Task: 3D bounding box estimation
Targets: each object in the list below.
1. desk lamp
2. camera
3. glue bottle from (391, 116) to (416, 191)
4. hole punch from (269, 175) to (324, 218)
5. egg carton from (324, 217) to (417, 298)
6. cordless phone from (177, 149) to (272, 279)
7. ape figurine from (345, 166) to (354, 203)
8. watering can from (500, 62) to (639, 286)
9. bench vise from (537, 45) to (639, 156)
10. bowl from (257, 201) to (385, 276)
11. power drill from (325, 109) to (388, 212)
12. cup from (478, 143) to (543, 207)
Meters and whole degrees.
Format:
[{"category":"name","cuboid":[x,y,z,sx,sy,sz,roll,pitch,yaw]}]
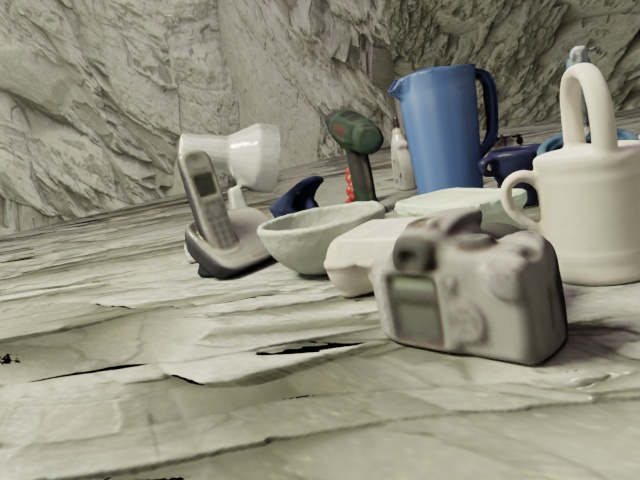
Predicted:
[{"category":"desk lamp","cuboid":[-0.155,-0.089,0.997,0.203,0.214,0.117,-14,11,-14]},{"category":"camera","cuboid":[0.131,0.021,0.459,0.137,0.101,0.142,-21,15,-41]},{"category":"glue bottle","cuboid":[0.191,-0.205,1.357,0.037,0.173,0.078,-13,11,-10]},{"category":"hole punch","cuboid":[-0.047,-0.078,1.161,0.100,0.091,0.109,-4,13,31]},{"category":"egg carton","cuboid":[0.084,0.017,0.605,0.149,0.069,0.107,-3,13,34]},{"category":"cordless phone","cuboid":[-0.134,-0.047,0.839,0.093,0.185,0.148,-2,14,37]},{"category":"ape figurine","cuboid":[0.079,-0.122,1.257,0.076,0.092,0.078,-7,12,17]},{"category":"watering can","cuboid":[0.259,-0.066,0.530,0.173,0.194,0.100,-13,11,-11]},{"category":"bench vise","cuboid":[0.345,-0.145,0.778,0.121,0.220,0.207,-10,11,4]},{"category":"bowl","cuboid":[0.007,0.003,0.741,0.167,0.075,0.167,-10,11,2]},{"category":"power drill","cuboid":[0.067,-0.152,1.114,0.076,0.208,0.229,-14,11,-13]},{"category":"cup","cuboid":[0.304,-0.096,0.899,0.118,0.095,0.091,-15,12,-20]}]
